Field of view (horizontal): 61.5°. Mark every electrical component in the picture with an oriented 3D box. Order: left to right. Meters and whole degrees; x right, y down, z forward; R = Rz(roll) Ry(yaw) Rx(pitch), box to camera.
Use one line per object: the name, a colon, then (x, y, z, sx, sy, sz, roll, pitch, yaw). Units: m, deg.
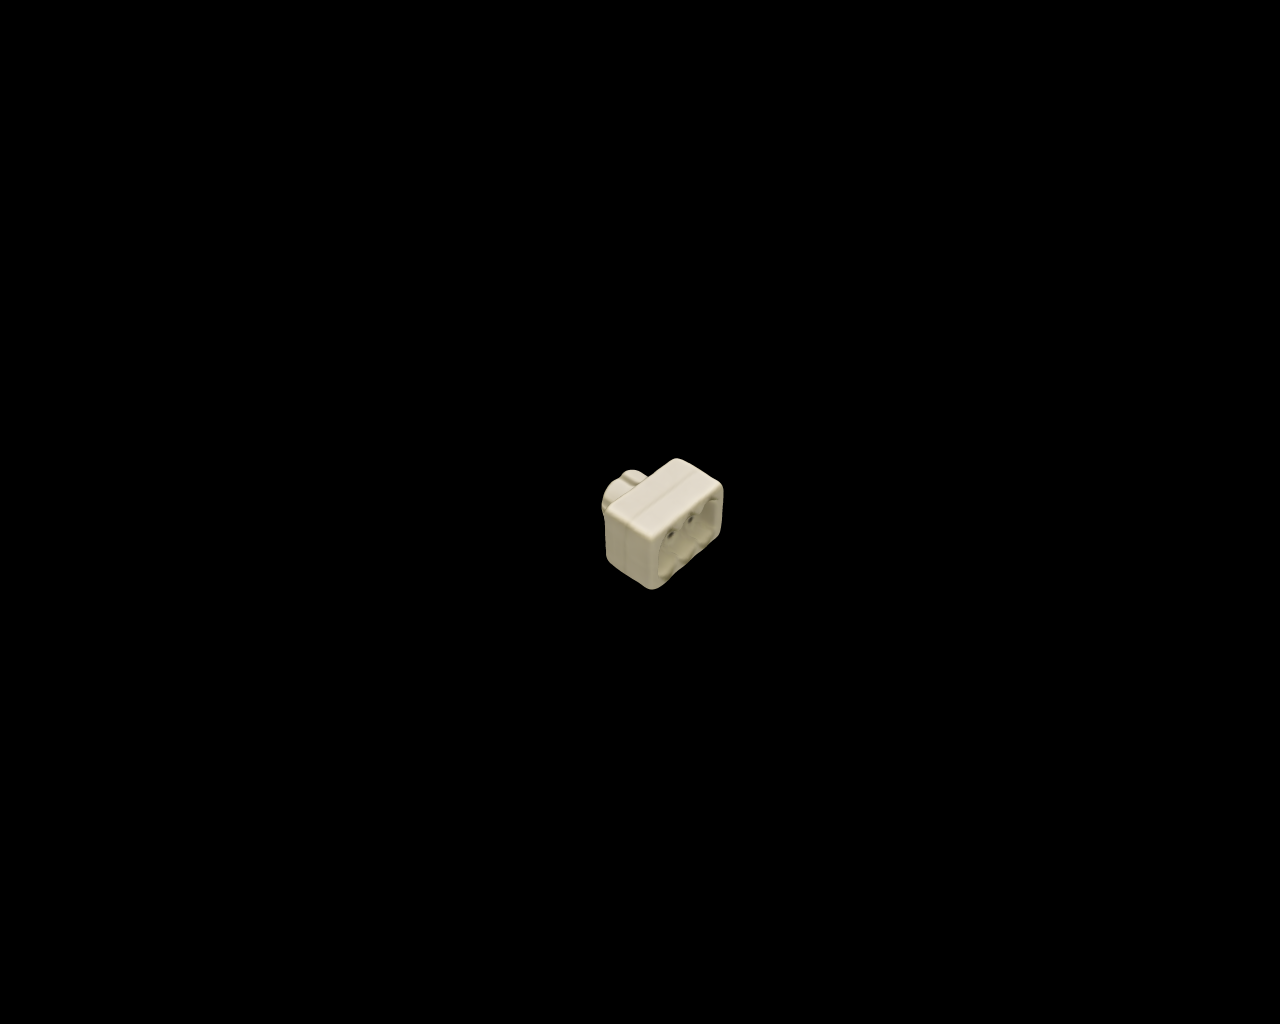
electrical component: (0.001, -0.003, 0.650, 0.077, 0.047, 0.066, 33, 54, 29)
